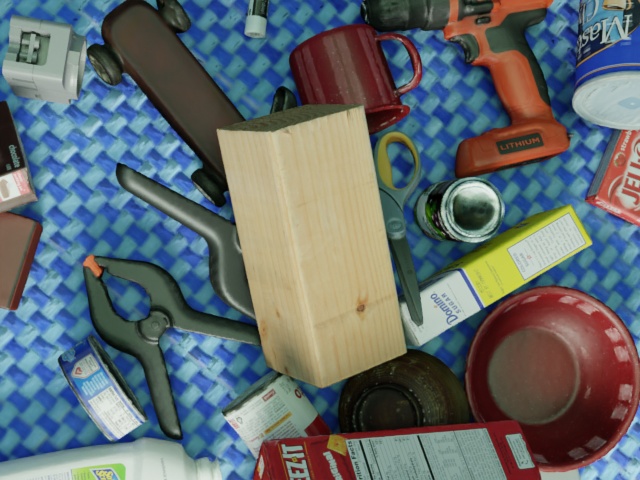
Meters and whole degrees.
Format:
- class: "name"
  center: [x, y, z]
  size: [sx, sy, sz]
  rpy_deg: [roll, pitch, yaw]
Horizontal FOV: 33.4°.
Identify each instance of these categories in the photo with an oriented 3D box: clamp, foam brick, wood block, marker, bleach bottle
- class: "clamp"
  center: [-0.142, 0.084, 0.908]
  size: [0.171, 0.039, 0.120]
  rpy_deg: [35, 76, 0]
- class: "foam brick"
  center: [-0.268, 0.015, 0.887]
  size: [0.051, 0.053, 0.078]
  rpy_deg: [16, 82, -7]
- class: "clamp"
  center: [-0.053, -0.015, 0.903]
  size: [0.164, 0.036, 0.210]
  rpy_deg: [-34, 110, -13]
- class: "wood block"
  center: [-0.006, 0.001, 0.859]
  size: [0.090, 0.090, 0.206]
  rpy_deg: [-19, 106, -29]
- class: "marker"
  center: [-0.051, -0.242, 0.959]
  size: [0.020, 0.020, 0.121]
  rpy_deg: [8, 84, -8]
- class: "bleach bottle"
  center: [-0.204, 0.224, 0.875]
  size: [0.250, 0.068, 0.102]
  rpy_deg: [-8, 87, -12]

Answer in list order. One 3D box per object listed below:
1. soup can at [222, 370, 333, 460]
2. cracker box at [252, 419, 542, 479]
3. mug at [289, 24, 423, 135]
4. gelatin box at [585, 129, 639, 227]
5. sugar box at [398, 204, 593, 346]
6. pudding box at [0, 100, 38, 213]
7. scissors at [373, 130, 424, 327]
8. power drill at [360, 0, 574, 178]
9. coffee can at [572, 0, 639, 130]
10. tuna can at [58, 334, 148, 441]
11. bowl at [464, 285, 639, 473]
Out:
- class: "soup can"
  center: [-0.028, 0.167, 0.903]
  size: [0.068, 0.068, 0.102]
  rpy_deg: [-36, 91, -10]
- class: "cracker box"
  center: [0.051, 0.226, 0.850]
  size: [0.213, 0.164, 0.072]
  rpy_deg: [-2, 43, -17]
- class: "mug"
  center: [0.032, -0.139, 0.922]
  size: [0.117, 0.093, 0.081]
  rpy_deg: [-22, 82, 24]
- class: "gelatin box"
  center: [0.298, -0.061, 0.991]
  size: [0.073, 0.030, 0.089]
  rpy_deg: [25, 81, -5]
- class: "sugar box"
  center: [0.139, 0.032, 0.927]
  size: [0.176, 0.093, 0.048]
  rpy_deg: [-27, 89, -11]
- class: "pudding box"
  center: [-0.284, -0.060, 0.866]
  size: [0.090, 0.039, 0.113]
  rpy_deg: [-22, 44, -10]
- class: "scissors"
  center: [0.045, -0.016, 0.912]
  size: [0.096, 0.016, 0.201]
  rpy_deg: [3, 54, 6]
- class: "power drill"
  center: [0.140, -0.154, 0.961]
  size: [0.184, 0.057, 0.187]
  rpy_deg: [-12, 87, -10]
- class: "coffee can"
  center: [0.281, -0.183, 0.950]
  size: [0.102, 0.103, 0.140]
  rpy_deg: [10, 72, -8]
- class: "tuna can"
  center: [-0.178, 0.122, 0.874]
  size: [0.033, 0.086, 0.086]
  rpy_deg: [-34, 91, -8]
- class: "bowl"
  center: [0.199, 0.122, 0.948]
  size: [0.162, 0.055, 0.162]
  rpy_deg: [1, 85, -9]
